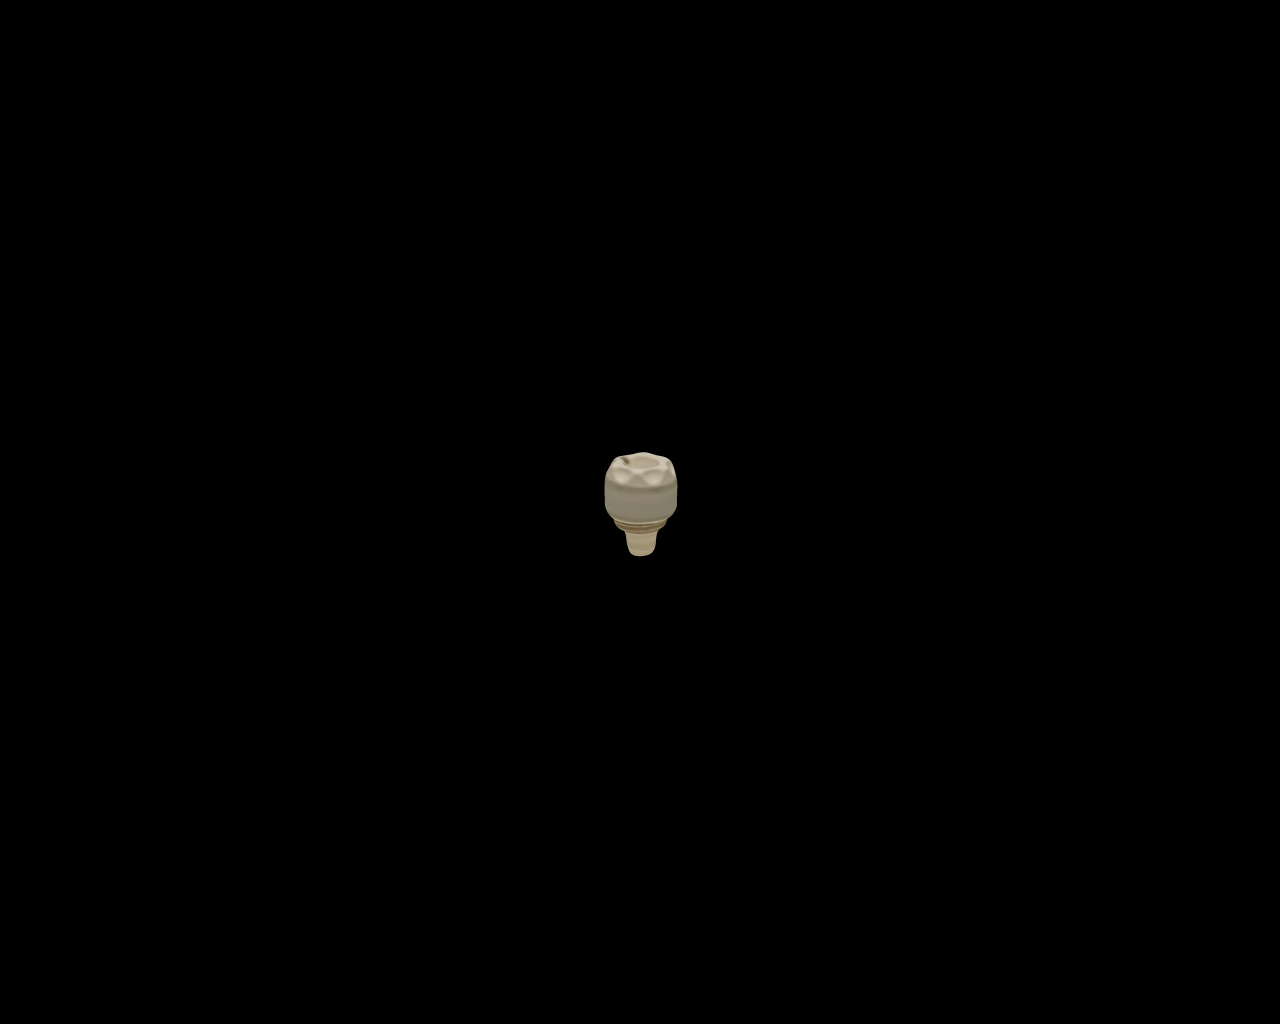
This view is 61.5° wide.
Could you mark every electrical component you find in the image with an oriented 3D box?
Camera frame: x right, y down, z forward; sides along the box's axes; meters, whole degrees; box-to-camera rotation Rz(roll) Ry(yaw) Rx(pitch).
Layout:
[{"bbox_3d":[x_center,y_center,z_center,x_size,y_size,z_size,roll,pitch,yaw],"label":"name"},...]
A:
[{"bbox_3d":[0.001,-0.003,0.650,0.043,0.062,0.043,0,22,0],"label":"electrical component"}]
